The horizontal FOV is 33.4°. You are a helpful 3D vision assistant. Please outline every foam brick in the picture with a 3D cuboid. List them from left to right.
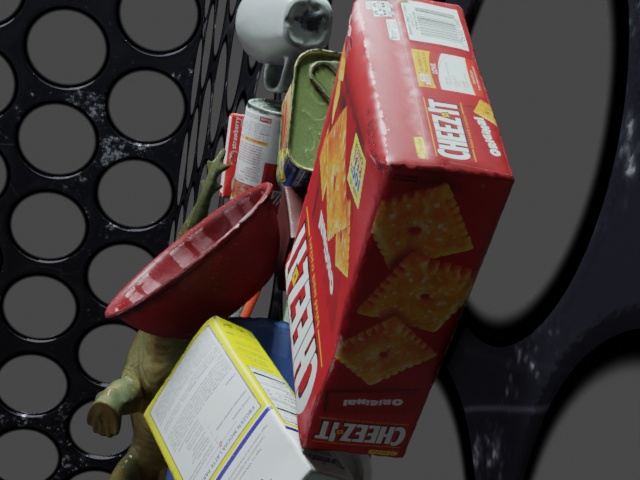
[{"bbox_3d":[-0.006,0.001,0.838,0.078,0.053,0.051,-99,19,-57],"label":"foam brick"}]

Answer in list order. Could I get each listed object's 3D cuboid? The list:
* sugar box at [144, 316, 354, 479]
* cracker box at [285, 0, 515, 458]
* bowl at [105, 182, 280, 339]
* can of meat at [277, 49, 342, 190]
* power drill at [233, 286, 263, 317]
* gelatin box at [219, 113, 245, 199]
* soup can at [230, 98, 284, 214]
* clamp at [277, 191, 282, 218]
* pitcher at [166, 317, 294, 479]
[{"bbox_3d":[-0.051,0.134,0.687,0.093,0.048,0.176,-56,38,11],"label":"sugar box"},{"bbox_3d":[0.033,-0.007,0.608,0.164,0.072,0.214,-95,16,-48],"label":"cracker box"},{"bbox_3d":[-0.085,0.026,0.815,0.162,0.055,0.162,-36,12,8],"label":"bowl"},{"bbox_3d":[-0.002,-0.091,0.867,0.084,0.057,0.102,127,149,-73],"label":"can of meat"},{"bbox_3d":[-0.131,0.111,1.280,0.188,0.057,0.184,133,160,-66],"label":"power drill"},{"bbox_3d":[-0.063,-0.083,1.113,0.030,0.073,0.089,-151,68,-78],"label":"gelatin box"},{"bbox_3d":[-0.048,-0.082,1.052,0.068,0.068,0.102,-115,34,-69],"label":"soup can"},{"bbox_3d":[-0.016,-0.063,0.960,0.120,0.039,0.171,161,116,-75],"label":"clamp"},{"bbox_3d":[-0.056,0.191,0.815,0.149,0.144,0.243,-23,55,53],"label":"pitcher"}]
